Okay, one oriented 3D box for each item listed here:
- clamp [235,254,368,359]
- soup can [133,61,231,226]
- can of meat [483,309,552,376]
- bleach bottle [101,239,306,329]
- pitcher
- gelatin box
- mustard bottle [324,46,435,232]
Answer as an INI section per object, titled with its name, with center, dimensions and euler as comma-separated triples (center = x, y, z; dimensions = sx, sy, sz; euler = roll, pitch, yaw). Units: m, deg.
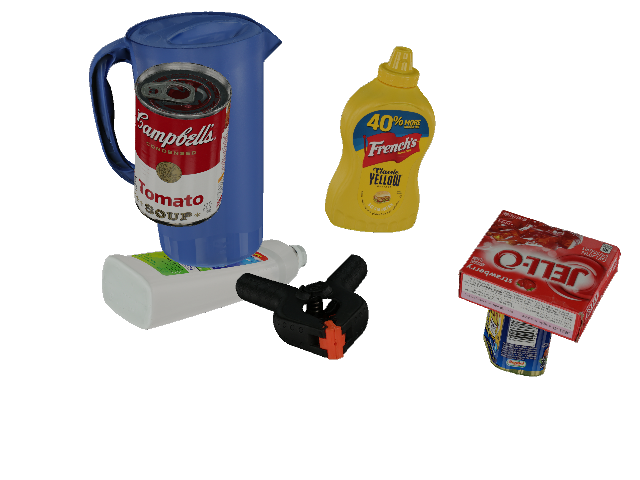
[clamp]
center = -0.015, 0.055, 0.909
dimensions = 0.120, 0.039, 0.171
euler = -13, 17, 2
[soup can]
center = -0.102, -0.069, 0.778
dimensions = 0.068, 0.102, 0.068
euler = 5, 41, -5
[can of meat]
center = 0.193, 0.073, 1.028
dimensions = 0.057, 0.084, 0.102
euler = 7, 18, 0
[bleach bottle]
center = -0.123, 0.038, 1.253
dimensions = 0.250, 0.068, 0.103
euler = -13, 29, -41
[pitcher]
center = -0.127, -0.099, 1.069
dimensions = 0.149, 0.243, 0.144
euler = 12, 29, 26
[gelatin box]
center = 0.149, 0.022, 0.729
dimensions = 0.089, 0.030, 0.073
euler = 20, 47, 24
[mustard bottle]
center = 0.066, -0.103, 1.087
dimensions = 0.096, 0.192, 0.058
euler = 3, 27, -14
